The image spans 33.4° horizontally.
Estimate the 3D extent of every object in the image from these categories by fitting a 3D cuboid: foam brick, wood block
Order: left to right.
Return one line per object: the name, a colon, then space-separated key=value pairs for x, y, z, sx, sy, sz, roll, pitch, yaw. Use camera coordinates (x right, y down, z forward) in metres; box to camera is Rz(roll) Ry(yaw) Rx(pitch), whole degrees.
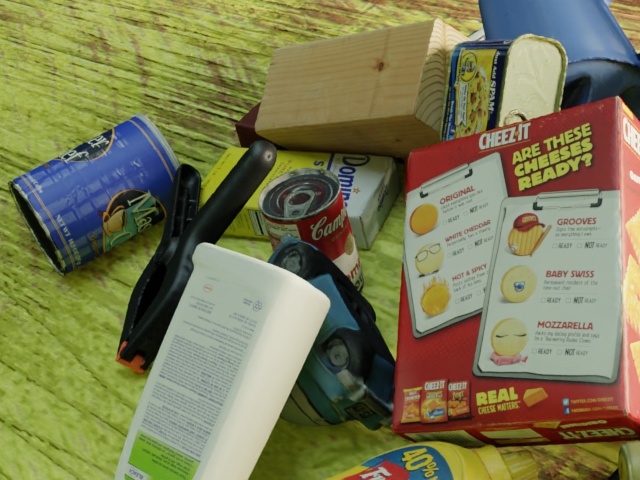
foam brick: x=-0.039 y=-0.111 z=1.079 sx=0.051 sy=0.053 sz=0.078 roll=14 pitch=44 yaw=34
wood block: x=0.046 y=-0.130 z=0.969 sx=0.207 sy=0.090 sz=0.091 roll=2 pitch=74 yaw=48

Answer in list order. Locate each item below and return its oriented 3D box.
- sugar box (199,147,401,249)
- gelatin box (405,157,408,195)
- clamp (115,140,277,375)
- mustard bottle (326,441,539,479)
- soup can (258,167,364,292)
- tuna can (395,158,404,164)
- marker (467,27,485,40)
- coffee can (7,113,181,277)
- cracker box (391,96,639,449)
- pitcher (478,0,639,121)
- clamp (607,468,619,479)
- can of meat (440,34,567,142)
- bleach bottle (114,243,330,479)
sugar box: x=-0.023 y=-0.042 z=0.988 sx=0.176 sy=0.048 sz=0.093 roll=3 pitch=41 yaw=26
gelatin box: x=0.114 y=-0.052 z=0.963 sx=0.073 sy=0.030 sz=0.089 roll=-7 pitch=38 yaw=10
clamp: x=-0.110 y=0.010 z=0.887 sx=0.165 sy=0.036 sz=0.210 roll=-18 pitch=47 yaw=55
mustard bottle: x=0.047 y=0.174 z=0.668 sx=0.191 sy=0.058 sz=0.096 roll=-20 pitch=26 yaw=-6
soup can: x=-0.006 y=0.001 z=0.877 sx=0.068 sy=0.102 sz=0.068 roll=-10 pitch=37 yaw=8
tuna can: x=0.107 y=-0.108 z=1.034 sx=0.086 sy=0.034 sz=0.086 roll=-11 pitch=37 yaw=8
marker: x=0.141 y=-0.199 z=1.152 sx=0.121 sy=0.020 sz=0.020 roll=-32 pitch=39 yaw=-21
coffee can: x=-0.207 y=-0.043 z=1.012 sx=0.140 sy=0.103 sz=0.103 roll=-31 pitch=39 yaw=-19
cracker box: x=0.139 y=0.029 z=0.715 sx=0.164 sy=0.072 sz=0.213 roll=-12 pitch=61 yaw=35
pitcher: x=0.224 y=-0.177 z=0.972 sx=0.149 sy=0.145 sz=0.243 roll=-3 pitch=42 yaw=-1
clamp: x=0.156 y=0.183 z=0.634 sx=0.171 sy=0.039 sz=0.120 roll=-9 pitch=30 yaw=-2
can of meat: x=0.142 y=-0.109 z=0.845 sx=0.057 sy=0.102 sz=0.084 roll=4 pitch=6 yaw=-29
bleach bottle: x=-0.088 y=0.132 z=0.701 sx=0.103 sy=0.068 sz=0.251 roll=17 pitch=77 yaw=39
